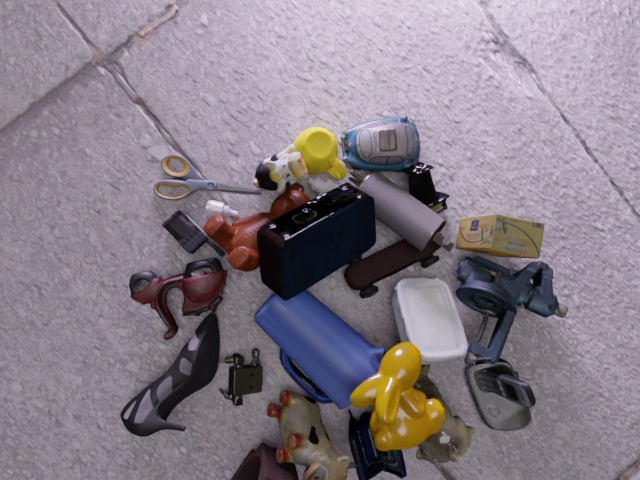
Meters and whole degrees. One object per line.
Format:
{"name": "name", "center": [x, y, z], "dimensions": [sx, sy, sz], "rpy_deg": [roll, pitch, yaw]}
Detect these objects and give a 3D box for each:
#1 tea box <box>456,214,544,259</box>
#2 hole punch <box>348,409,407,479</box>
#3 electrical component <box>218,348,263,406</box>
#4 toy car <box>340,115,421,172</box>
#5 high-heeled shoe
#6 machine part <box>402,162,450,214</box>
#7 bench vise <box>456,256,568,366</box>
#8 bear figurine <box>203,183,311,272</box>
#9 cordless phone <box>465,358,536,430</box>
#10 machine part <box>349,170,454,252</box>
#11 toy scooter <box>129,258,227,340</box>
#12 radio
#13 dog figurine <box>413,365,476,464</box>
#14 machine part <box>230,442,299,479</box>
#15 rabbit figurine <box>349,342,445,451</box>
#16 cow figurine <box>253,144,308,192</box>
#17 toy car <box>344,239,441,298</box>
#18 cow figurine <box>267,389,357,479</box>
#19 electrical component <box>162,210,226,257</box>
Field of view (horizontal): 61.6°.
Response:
{"name": "tea box", "center": [0.338, -0.006, 1.026], "dimensions": [0.098, 0.169, 0.068], "rpy_deg": [10, 89, -5]}
{"name": "hole punch", "center": [0.106, 0.394, 1.027], "dimensions": [0.092, 0.116, 0.142], "rpy_deg": [-18, 91, 1]}
{"name": "electrical component", "center": [-0.154, 0.264, 1.036], "dimensions": [0.078, 0.045, 0.102], "rpy_deg": [-6, 94, -35]}
{"name": "toy car", "center": [0.125, -0.188, 1.035], "dimensions": [0.162, 0.103, 0.109], "rpy_deg": [-3, 90, -9]}
{"name": "high-heeled shoe", "center": [-0.284, 0.250, 1.022], "dimensions": [0.145, 0.086, 0.248], "rpy_deg": [7, 69, 24]}
{"name": "machine part", "center": [0.207, -0.093, 1.051], "dimensions": [0.084, 0.039, 0.138], "rpy_deg": [-30, 131, -1]}
{"name": "bench vise", "center": [0.354, 0.144, 1.044], "dimensions": [0.224, 0.129, 0.240], "rpy_deg": [28, 69, 1]}
{"name": "bear figurine", "center": [-0.094, -0.030, 0.999], "dimensions": [0.196, 0.131, 0.120], "rpy_deg": [-39, 69, 1]}
{"name": "cordless phone", "center": [0.368, 0.306, 1.025], "dimensions": [0.089, 0.184, 0.146], "rpy_deg": [-22, 93, -11]}
{"name": "machine part", "center": [0.151, -0.055, 1.025], "dimensions": [0.243, 0.079, 0.079], "rpy_deg": [37, 86, 13]}
{"name": "toy scooter", "center": [-0.257, 0.112, 1.006], "dimensions": [0.184, 0.075, 0.135], "rpy_deg": [-12, 91, -3]}
{"name": "radio", "center": [-0.002, -0.003, 0.969], "dimensions": [0.229, 0.073, 0.130], "rpy_deg": [-31, 135, -30]}
{"name": "dog figurine", "center": [0.201, 0.304, 1.016], "dimensions": [0.121, 0.172, 0.190], "rpy_deg": [-26, 100, -17]}
{"name": "machine part", "center": [-0.121, 0.487, 0.959], "dimensions": [0.087, 0.201, 0.201], "rpy_deg": [35, 86, -8]}
{"name": "rabbit figurine", "center": [0.127, 0.261, 0.925], "dimensions": [0.162, 0.122, 0.173], "rpy_deg": [-7, 108, -40]}
{"name": "cow figurine", "center": [-0.076, -0.125, 0.979], "dimensions": [0.098, 0.167, 0.068], "rpy_deg": [-26, 98, -7]}
{"name": "toy car", "center": [0.142, 0.040, 1.063], "dimensions": [0.202, 0.053, 0.089], "rpy_deg": [-26, 73, -7]}
{"name": "cow figurine", "center": [-0.015, 0.375, 0.985], "dimensions": [0.127, 0.195, 0.085], "rpy_deg": [17, 119, -30]}
{"name": "electrical component", "center": [-0.235, -0.001, 1.009], "dimensions": [0.048, 0.075, 0.119], "rpy_deg": [-44, 98, -6]}
